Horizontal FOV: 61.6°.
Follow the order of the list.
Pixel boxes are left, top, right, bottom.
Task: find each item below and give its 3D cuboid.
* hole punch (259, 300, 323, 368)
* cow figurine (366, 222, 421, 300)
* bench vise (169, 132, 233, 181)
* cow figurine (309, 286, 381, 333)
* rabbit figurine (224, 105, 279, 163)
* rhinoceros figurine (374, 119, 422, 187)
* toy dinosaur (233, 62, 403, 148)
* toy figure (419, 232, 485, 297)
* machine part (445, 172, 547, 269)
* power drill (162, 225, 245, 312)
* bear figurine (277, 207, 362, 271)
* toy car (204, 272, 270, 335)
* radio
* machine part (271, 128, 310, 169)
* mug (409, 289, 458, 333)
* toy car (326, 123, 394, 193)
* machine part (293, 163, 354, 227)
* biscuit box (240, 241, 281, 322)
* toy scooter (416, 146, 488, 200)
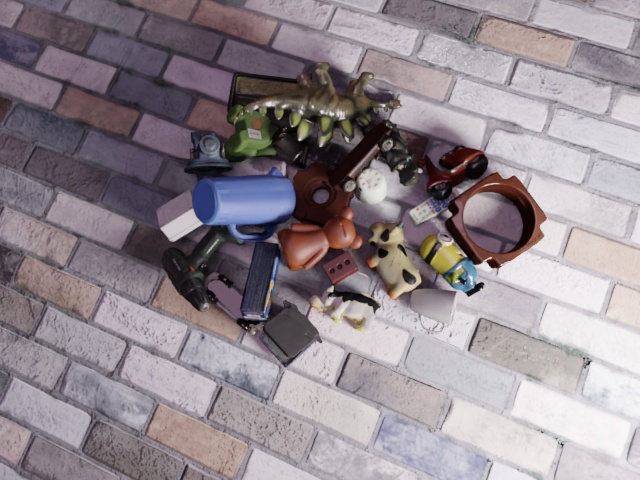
[{"bbox_3d":[-0.077,0.238,1.330,0.142,0.092,0.116,44,54,17],"label":"hole punch"},{"bbox_3d":[0.182,0.039,1.336,0.127,0.085,0.195,-32,73,5],"label":"cow figurine"},{"bbox_3d":[-0.295,-0.168,1.387,0.129,0.224,0.240,-4,87,-29],"label":"bench vise"},{"bbox_3d":[0.061,0.158,1.331,0.167,0.068,0.098,24,76,8],"label":"cow figurine"},{"bbox_3d":[-0.195,-0.268,1.429,0.159,0.170,0.121,-7,75,-38],"label":"rabbit figurine"},{"bbox_3d":[0.195,-0.222,1.387,0.073,0.112,0.190,-37,57,29],"label":"rhinoceros figurine"},{"bbox_3d":[0.005,-0.343,1.370,0.471,0.105,0.198,-2,79,-22],"label":"toy dinosaur"},{"bbox_3d":[0.321,0.061,1.316,0.089,0.082,0.180,-35,78,-3],"label":"toy figure"},{"bbox_3d":[0.426,-0.046,1.315,0.201,0.087,0.201,-33,82,-5],"label":"machine part"},{"bbox_3d":[-0.289,0.055,1.366,0.232,0.085,0.207,32,80,38],"label":"power drill"},{"bbox_3d":[-0.002,-0.004,1.345,0.196,0.132,0.120,-22,91,-6],"label":"bear figurine"},{"bbox_3d":[-0.217,0.160,1.371,0.202,0.056,0.073,38,78,12],"label":"toy car"},{"bbox_3d":[-0.134,-0.373,1.473,0.230,0.073,0.131,9,78,9],"label":"radio"},{"bbox_3d":[-0.072,-0.246,1.408,0.039,0.138,0.084,10,80,34],"label":"machine part"},{"bbox_3d":[0.271,0.166,1.303,0.107,0.080,0.109,12,85,20],"label":"mug"},{"bbox_3d":[0.102,-0.205,1.347,0.202,0.053,0.089,-47,48,4],"label":"toy car"},{"bbox_3d":[0.003,-0.117,1.408,0.179,0.056,0.179,-1,77,5],"label":"machine part"},{"bbox_3d":[-0.145,0.100,1.338,0.063,0.059,0.203,5,57,6],"label":"biscuit box"},{"bbox_3d":[0.328,-0.187,1.375,0.184,0.075,0.135,-34,52,-12],"label":"toy scooter"}]
